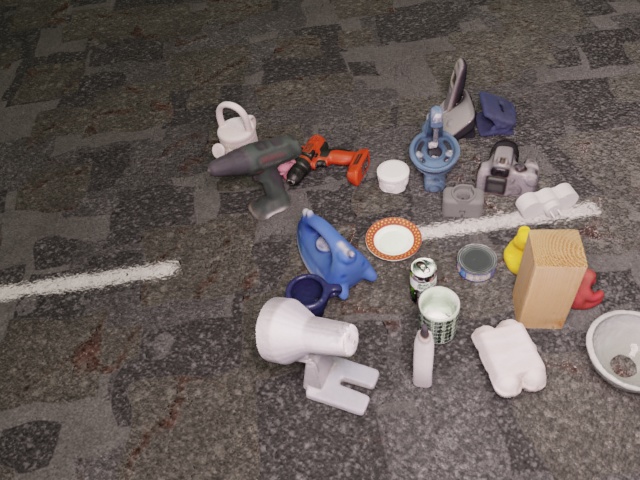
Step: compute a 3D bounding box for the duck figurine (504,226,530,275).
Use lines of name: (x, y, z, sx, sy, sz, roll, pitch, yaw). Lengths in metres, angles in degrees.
duck figurine: (0.440, 0.018, 1.235, 0.077, 0.086, 0.104, 4, 51, 11)

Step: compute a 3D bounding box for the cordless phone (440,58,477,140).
cordless phone: (0.363, -0.367, 1.502, 0.094, 0.185, 0.147, -8, 50, 1)

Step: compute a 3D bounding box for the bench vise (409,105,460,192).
bench vise: (0.267, -0.254, 1.398, 0.121, 0.220, 0.207, -15, 50, -4)

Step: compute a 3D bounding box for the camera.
camera: (0.461, -0.185, 1.392, 0.143, 0.101, 0.137, 11, 53, 16)

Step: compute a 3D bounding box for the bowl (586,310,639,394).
bowl: (0.572, 0.217, 1.058, 0.167, 0.075, 0.167, -4, 50, 5)

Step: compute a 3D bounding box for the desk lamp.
desk lamp: (-0.001, 0.206, 1.054, 0.202, 0.214, 0.118, 13, 53, 18)

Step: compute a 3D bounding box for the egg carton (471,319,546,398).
egg carton: (0.358, 0.223, 1.085, 0.107, 0.069, 0.150, -14, 50, -4)

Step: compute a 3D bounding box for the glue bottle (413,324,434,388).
glue bottle: (0.191, 0.203, 1.056, 0.037, 0.173, 0.078, 2, 51, 10)

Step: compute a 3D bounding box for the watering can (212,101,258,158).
watering can: (-0.218, -0.272, 1.495, 0.101, 0.194, 0.173, -2, 50, 7)

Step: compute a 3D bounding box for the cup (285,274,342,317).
cup: (-0.009, 0.129, 1.197, 0.117, 0.095, 0.091, -11, 50, -1)

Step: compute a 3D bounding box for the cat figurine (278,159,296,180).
cat figurine: (-0.114, -0.203, 1.474, 0.067, 0.118, 0.127, -34, 54, -19)

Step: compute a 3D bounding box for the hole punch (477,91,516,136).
hole punch: (0.472, -0.341, 1.528, 0.101, 0.091, 0.108, -3, 50, 6)

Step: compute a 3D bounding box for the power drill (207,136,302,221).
power drill: (-0.143, -0.149, 1.373, 0.230, 0.209, 0.075, -30, 53, -17)

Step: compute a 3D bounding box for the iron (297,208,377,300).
iron: (0.012, 0.005, 1.268, 0.119, 0.142, 0.257, -31, 53, -17)

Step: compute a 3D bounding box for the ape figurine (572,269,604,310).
ape figurine: (0.531, 0.093, 1.156, 0.076, 0.092, 0.077, -21, 51, -10)
